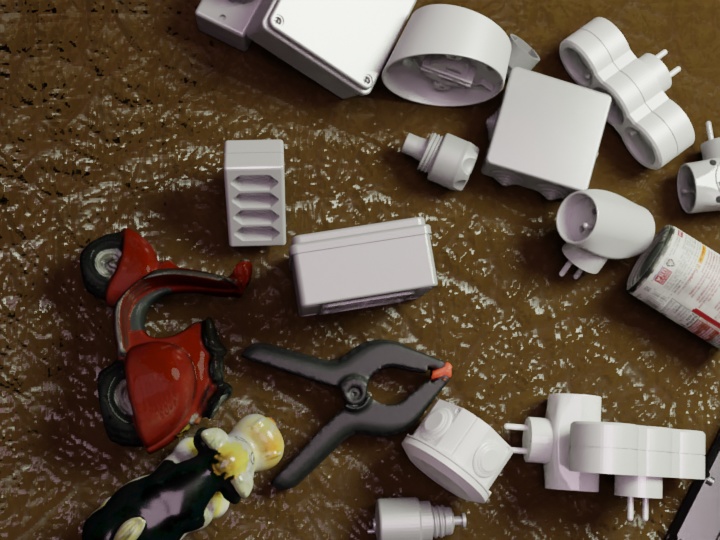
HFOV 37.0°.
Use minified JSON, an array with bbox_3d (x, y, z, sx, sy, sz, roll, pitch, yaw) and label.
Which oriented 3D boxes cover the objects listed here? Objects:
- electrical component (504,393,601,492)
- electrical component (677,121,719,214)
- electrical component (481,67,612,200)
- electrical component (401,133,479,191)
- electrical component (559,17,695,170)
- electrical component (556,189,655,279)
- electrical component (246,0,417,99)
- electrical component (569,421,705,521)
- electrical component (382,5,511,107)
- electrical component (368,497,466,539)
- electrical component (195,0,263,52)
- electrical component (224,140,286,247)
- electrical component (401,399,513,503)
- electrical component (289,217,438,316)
[{"bbox_3d":[0.157,0.140,0.879,0.079,0.043,0.077,4,80,-3],"label":"electrical component"},{"bbox_3d":[0.316,-0.091,0.926,0.077,0.044,0.079,-6,81,-4],"label":"electrical component"},{"bbox_3d":[0.157,-0.114,0.918,0.100,0.048,0.099,17,80,-1],"label":"electrical component"},{"bbox_3d":[0.066,-0.096,0.912,0.062,0.043,0.043,23,80,2],"label":"electrical component"},{"bbox_3d":[0.243,-0.162,0.929,0.074,0.052,0.138,-36,85,-8],"label":"electrical component"},{"bbox_3d":[0.196,-0.024,0.900,0.079,0.077,0.043,-58,44,26],"label":"electrical component"},{"bbox_3d":[-0.022,-0.217,0.904,0.109,0.056,0.108,30,79,-22],"label":"electrical component"},{"bbox_3d":[0.220,0.161,0.850,0.138,0.052,0.073,11,78,-37],"label":"electrical component"},{"bbox_3d":[0.075,-0.174,0.900,0.099,0.099,0.064,20,74,0],"label":"electrical component"},{"bbox_3d":[0.046,0.202,0.863,0.078,0.040,0.040,-2,81,-4],"label":"electrical component"},{"bbox_3d":[-0.101,-0.242,0.909,0.047,0.075,0.083,26,80,1],"label":"electrical component"},{"bbox_3d":[-0.086,-0.075,0.889,0.047,0.083,0.075,-2,43,-4],"label":"electrical component"},{"bbox_3d":[0.077,0.145,0.856,0.080,0.080,0.051,36,75,3],"label":"electrical component"},{"bbox_3d":[0.000,0.000,0.860,0.109,0.108,0.056,-9,84,-5],"label":"electrical component"}]
